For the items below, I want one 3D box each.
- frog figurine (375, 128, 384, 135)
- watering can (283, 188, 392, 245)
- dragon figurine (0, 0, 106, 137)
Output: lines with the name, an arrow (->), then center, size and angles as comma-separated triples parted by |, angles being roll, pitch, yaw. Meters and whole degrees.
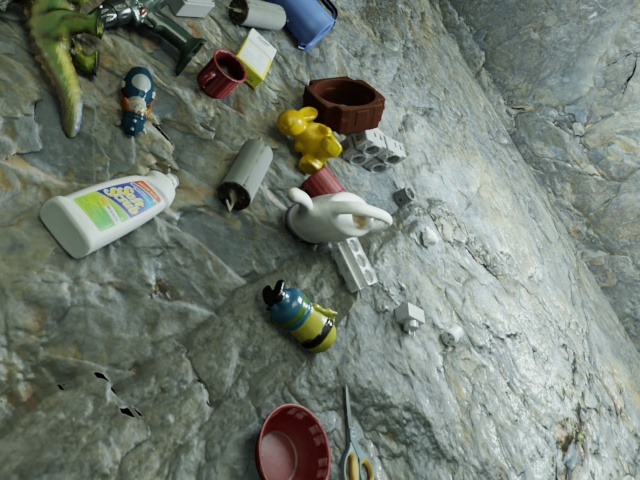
frog figurine -> 0.140, -0.363, 1.634 | 0.122, 0.156, 0.141 | 1, 41, 16
watering can -> 0.003, -0.057, 1.134 | 0.223, 0.105, 0.346 | -10, -16, 44
dragon figurine -> -0.515, -0.395, 0.916 | 0.242, 0.417, 0.120 | 11, -22, -23
